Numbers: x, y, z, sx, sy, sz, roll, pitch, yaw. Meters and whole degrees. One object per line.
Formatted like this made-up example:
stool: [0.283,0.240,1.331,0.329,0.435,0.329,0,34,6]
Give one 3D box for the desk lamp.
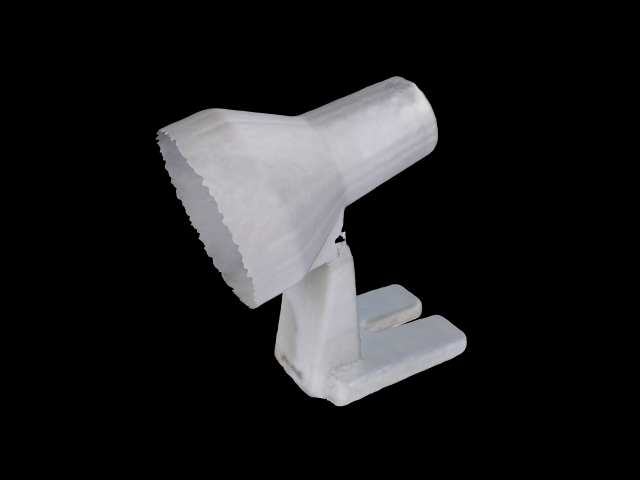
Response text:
desk lamp: [0.004,0.001,0.400,0.204,0.214,0.117,-16,32,-27]
